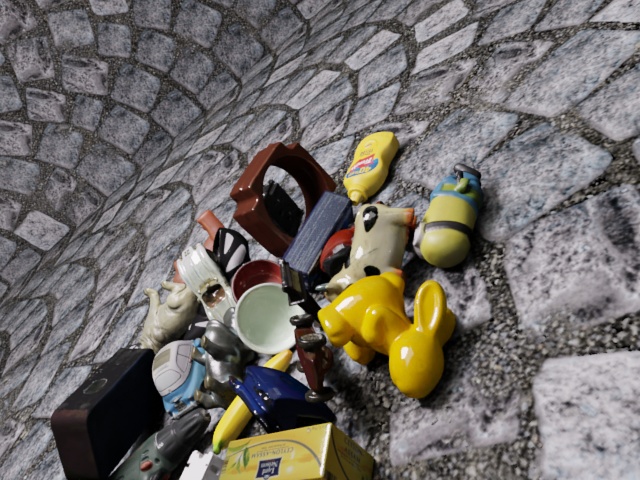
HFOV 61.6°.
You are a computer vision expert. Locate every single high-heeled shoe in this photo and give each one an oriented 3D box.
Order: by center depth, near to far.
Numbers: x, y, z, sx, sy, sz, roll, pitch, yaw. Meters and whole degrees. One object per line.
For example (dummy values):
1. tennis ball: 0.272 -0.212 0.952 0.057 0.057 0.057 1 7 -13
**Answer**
1. high-heeled shoe: -0.229 0.096 1.111 0.249 0.145 0.086 -48 28 -14

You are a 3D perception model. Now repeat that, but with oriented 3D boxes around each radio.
1. radio: -0.363 0.294 0.947 0.073 0.131 0.230 -4 19 12

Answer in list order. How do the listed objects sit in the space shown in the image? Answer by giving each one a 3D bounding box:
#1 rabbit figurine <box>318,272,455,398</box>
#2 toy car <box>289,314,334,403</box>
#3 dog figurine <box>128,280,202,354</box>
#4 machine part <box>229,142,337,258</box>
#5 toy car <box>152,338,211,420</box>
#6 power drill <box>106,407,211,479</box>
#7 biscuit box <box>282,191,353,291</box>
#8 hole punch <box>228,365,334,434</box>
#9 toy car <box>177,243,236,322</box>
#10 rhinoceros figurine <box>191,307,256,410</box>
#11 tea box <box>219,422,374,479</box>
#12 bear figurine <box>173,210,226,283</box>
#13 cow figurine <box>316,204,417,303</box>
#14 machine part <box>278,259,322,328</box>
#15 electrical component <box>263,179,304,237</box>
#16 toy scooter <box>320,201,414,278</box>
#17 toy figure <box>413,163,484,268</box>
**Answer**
1. rabbit figurine: 0.108 0.130 0.718 0.162 0.121 0.173 -34 42 -5
2. toy car: -0.009 0.162 0.762 0.053 0.089 0.202 -6 2 -8
3. dog figurine: -0.325 0.199 1.161 0.172 0.121 0.190 -22 49 36
4. machine part: -0.069 -0.080 1.094 0.087 0.201 0.201 -11 42 48
5. toy car: -0.261 0.244 0.996 0.109 0.102 0.162 -34 28 17
6. power drill: -0.261 0.388 0.825 0.232 0.086 0.207 -37 33 13
7. biscuit box: -0.002 -0.003 1.024 0.063 0.059 0.203 19 55 19
8. hole punch: -0.055 0.229 0.759 0.092 0.115 0.142 -40 28 -12
9. toy car: -0.210 0.098 1.059 0.073 0.202 0.056 -38 -10 11
10. rhinoceros figurine: -0.161 0.200 0.930 0.073 0.112 0.190 -56 30 40
11. tea box: -0.031 0.287 0.660 0.170 0.098 0.068 -21 36 31
12. bear figurine: -0.293 0.042 1.291 0.196 0.132 0.120 -41 -5 -6
13. cow figurine: 0.073 0.038 0.838 0.127 0.085 0.194 12 87 19
14. machine part: -0.024 0.094 0.870 0.039 0.138 0.084 -33 38 7
15. electrical component: -0.103 -0.052 1.189 0.058 0.114 0.134 -25 33 36
16. toy scooter: 0.079 -0.010 0.951 0.184 0.075 0.135 -30 32 15
17. toy figure: 0.206 -0.039 0.830 0.089 0.082 0.180 -5 43 51
